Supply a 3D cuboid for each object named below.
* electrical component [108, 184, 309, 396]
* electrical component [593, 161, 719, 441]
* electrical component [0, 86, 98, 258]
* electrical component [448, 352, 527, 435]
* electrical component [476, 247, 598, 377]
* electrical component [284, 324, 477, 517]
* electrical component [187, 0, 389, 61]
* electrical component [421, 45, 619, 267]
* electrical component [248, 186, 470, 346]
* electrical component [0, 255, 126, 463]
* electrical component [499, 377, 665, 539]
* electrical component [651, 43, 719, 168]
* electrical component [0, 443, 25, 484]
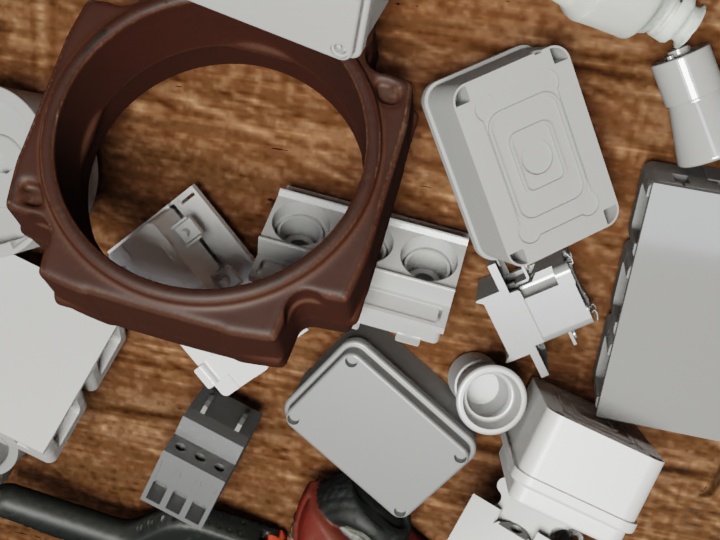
[{"bbox_3d":[-0.103,0.017,0.705,0.079,0.063,0.121,-35,100,20],"label":"electrical component"},{"bbox_3d":[0.201,0.018,0.649,0.089,0.061,0.150,11,111,7],"label":"electrical component"},{"bbox_3d":[-0.219,-0.064,0.695,0.108,0.060,0.108,4,99,26],"label":"electrical component"},{"bbox_3d":[0.078,0.075,0.690,0.044,0.065,0.044,-1,98,-5],"label":"electrical component"},{"bbox_3d":[0.112,0.020,0.678,0.064,0.042,0.081,-24,104,14],"label":"electrical component"},{"bbox_3d":[0.015,0.098,0.715,0.113,0.057,0.078,42,111,-6],"label":"electrical component"},{"bbox_3d":[-0.035,-0.176,0.546,0.109,0.056,0.108,23,146,6],"label":"electrical component"},{"bbox_3d":[0.092,-0.067,0.628,0.078,0.057,0.113,-25,105,-12],"label":"electrical component"},{"bbox_3d":[0.000,0.000,0.676,0.121,0.078,0.063,15,141,5],"label":"electrical component"},{"bbox_3d":[-0.263,0.039,0.715,0.186,0.060,0.105,26,68,1],"label":"electrical component"},{"bbox_3d":[0.132,0.116,0.665,0.078,0.113,0.057,25,96,1],"label":"electrical component"},{"bbox_3d":[0.195,-0.097,0.621,0.044,0.044,0.065,-20,100,17],"label":"electrical component"},{"bbox_3d":[-0.268,0.124,0.769,0.052,0.073,0.138,40,112,-5],"label":"electrical component"}]
